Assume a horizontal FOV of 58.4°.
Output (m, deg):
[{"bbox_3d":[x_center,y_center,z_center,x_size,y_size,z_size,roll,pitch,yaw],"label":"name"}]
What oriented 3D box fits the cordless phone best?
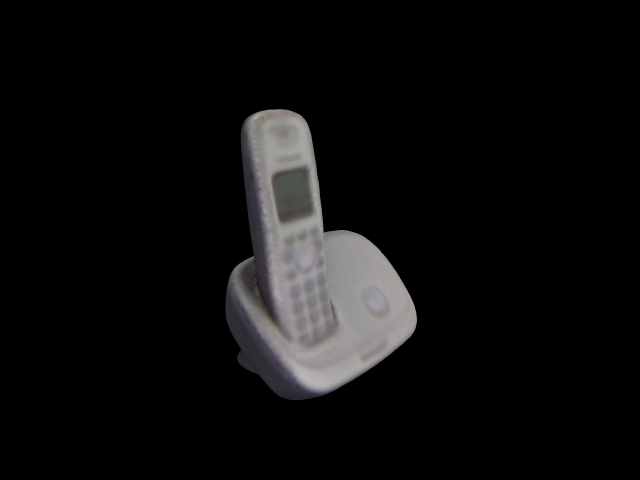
[{"bbox_3d":[0.004,0.001,0.400,0.093,0.185,0.148,13,22,36],"label":"cordless phone"}]
